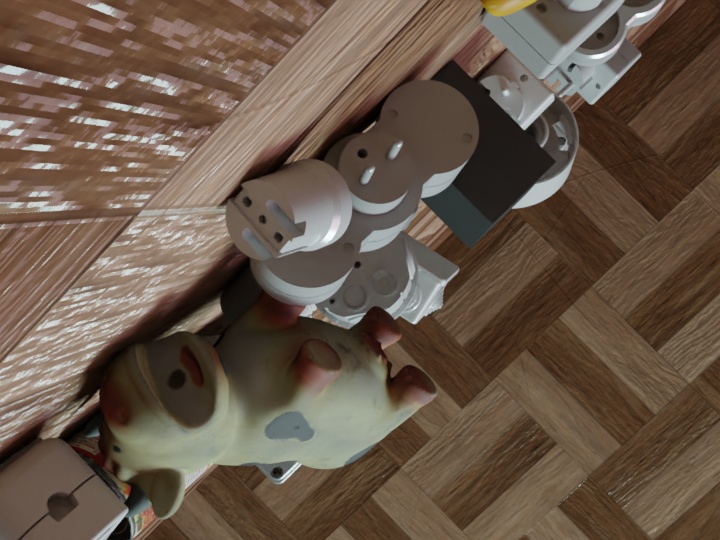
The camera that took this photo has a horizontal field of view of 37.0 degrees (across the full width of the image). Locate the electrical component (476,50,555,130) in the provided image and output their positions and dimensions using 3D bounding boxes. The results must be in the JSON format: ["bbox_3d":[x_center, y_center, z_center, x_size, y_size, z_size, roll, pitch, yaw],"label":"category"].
[{"bbox_3d":[0.098,-0.116,0.758,0.065,0.047,0.077,-45,175,11],"label":"electrical component"}]

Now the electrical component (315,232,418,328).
[{"bbox_3d":[0.000,0.000,0.748,0.080,0.080,0.051,-44,171,-3],"label":"electrical component"}]

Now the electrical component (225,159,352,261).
[{"bbox_3d":[-0.031,-0.025,0.463,0.040,0.040,0.046,-47,170,28],"label":"electrical component"}]

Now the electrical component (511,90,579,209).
[{"bbox_3d":[0.122,-0.099,0.856,0.099,0.099,0.064,-43,169,-15],"label":"electrical component"}]

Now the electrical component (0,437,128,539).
[{"bbox_3d":[-0.163,0.126,0.537,0.054,0.059,0.095,-41,175,-38],"label":"electrical component"}]

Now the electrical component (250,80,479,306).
[{"bbox_3d":[0.005,-0.044,0.532,0.138,0.052,0.073,-43,176,-18],"label":"electrical component"}]

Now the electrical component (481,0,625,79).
[{"bbox_3d":[0.108,-0.147,0.546,0.066,0.047,0.076,-43,176,-18],"label":"electrical component"}]

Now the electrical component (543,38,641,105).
[{"bbox_3d":[0.179,-0.170,0.890,0.077,0.065,0.047,-42,175,-28],"label":"electrical component"}]

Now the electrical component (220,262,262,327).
[{"bbox_3d":[-0.047,0.007,0.615,0.078,0.040,0.040,-46,176,27],"label":"electrical component"}]

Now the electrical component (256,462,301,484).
[{"bbox_3d":[-0.063,0.094,0.864,0.109,0.108,0.056,-45,179,2],"label":"electrical component"}]

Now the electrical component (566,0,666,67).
[{"bbox_3d":[0.209,-0.214,0.831,0.138,0.052,0.074,-45,176,6],"label":"electrical component"}]

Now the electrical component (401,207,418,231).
[{"bbox_3d":[0.001,-0.035,0.646,0.055,0.048,0.066,-38,180,33],"label":"electrical component"}]

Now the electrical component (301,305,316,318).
[{"bbox_3d":[-0.055,0.033,0.797,0.078,0.040,0.040,-43,176,-22],"label":"electrical component"}]

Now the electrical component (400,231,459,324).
[{"bbox_3d":[0.031,0.000,0.928,0.048,0.100,0.100,-59,173,13],"label":"electrical component"}]

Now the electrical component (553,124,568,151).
[{"bbox_3d":[0.114,-0.095,0.926,0.113,0.078,0.057,-44,179,-5],"label":"electrical component"}]
